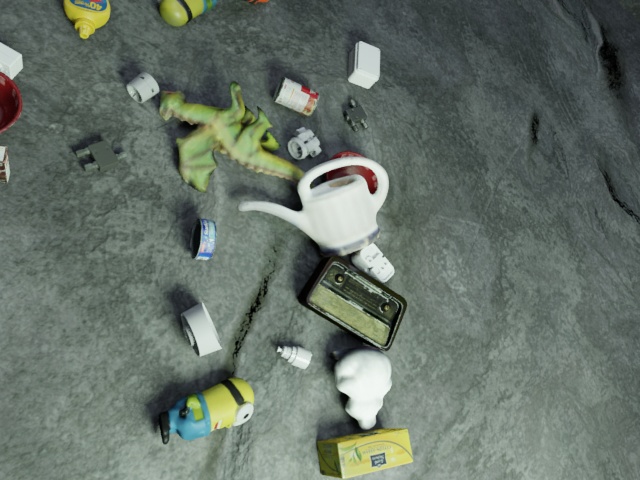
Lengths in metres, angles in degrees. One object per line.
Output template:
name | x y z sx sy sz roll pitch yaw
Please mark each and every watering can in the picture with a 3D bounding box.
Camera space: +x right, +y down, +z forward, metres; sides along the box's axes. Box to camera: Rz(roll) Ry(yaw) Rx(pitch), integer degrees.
watering can | 0.004 -0.060 1.190 0.348 0.105 0.221 -21 109 -5

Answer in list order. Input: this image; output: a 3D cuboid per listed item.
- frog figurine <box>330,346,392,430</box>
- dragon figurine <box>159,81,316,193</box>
frog figurine | 0.093 0.313 1.094 0.136 0.121 0.163 25 47 -39
dragon figurine | -0.210 -0.202 1.183 0.245 0.121 0.410 -40 91 -16
